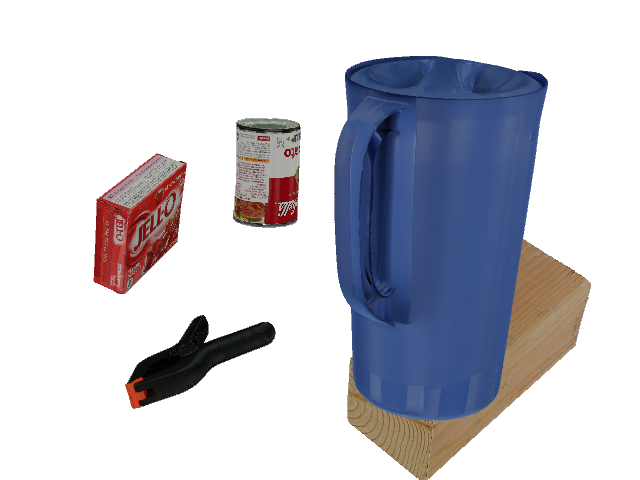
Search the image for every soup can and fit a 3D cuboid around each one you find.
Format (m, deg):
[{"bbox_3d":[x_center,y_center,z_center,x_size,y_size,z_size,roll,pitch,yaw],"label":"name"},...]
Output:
[{"bbox_3d":[-0.056,-0.071,1.104,0.068,0.102,0.068,3,16,-1],"label":"soup can"}]

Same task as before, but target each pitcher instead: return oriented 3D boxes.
[{"bbox_3d":[0.073,0.000,0.736,0.149,0.243,0.145,-2,21,-8],"label":"pitcher"}]

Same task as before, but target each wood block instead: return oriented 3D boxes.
[{"bbox_3d":[0.126,0.094,0.907,0.205,0.090,0.091,-34,54,-30],"label":"wood block"}]

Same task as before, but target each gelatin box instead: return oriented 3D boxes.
[{"bbox_3d":[-0.134,-0.013,0.797,0.030,0.073,0.089,19,33,13],"label":"gelatin box"}]

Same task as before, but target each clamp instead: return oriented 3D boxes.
[{"bbox_3d":[-0.130,0.124,1.129,0.120,0.039,0.171,-9,21,36],"label":"clamp"}]
